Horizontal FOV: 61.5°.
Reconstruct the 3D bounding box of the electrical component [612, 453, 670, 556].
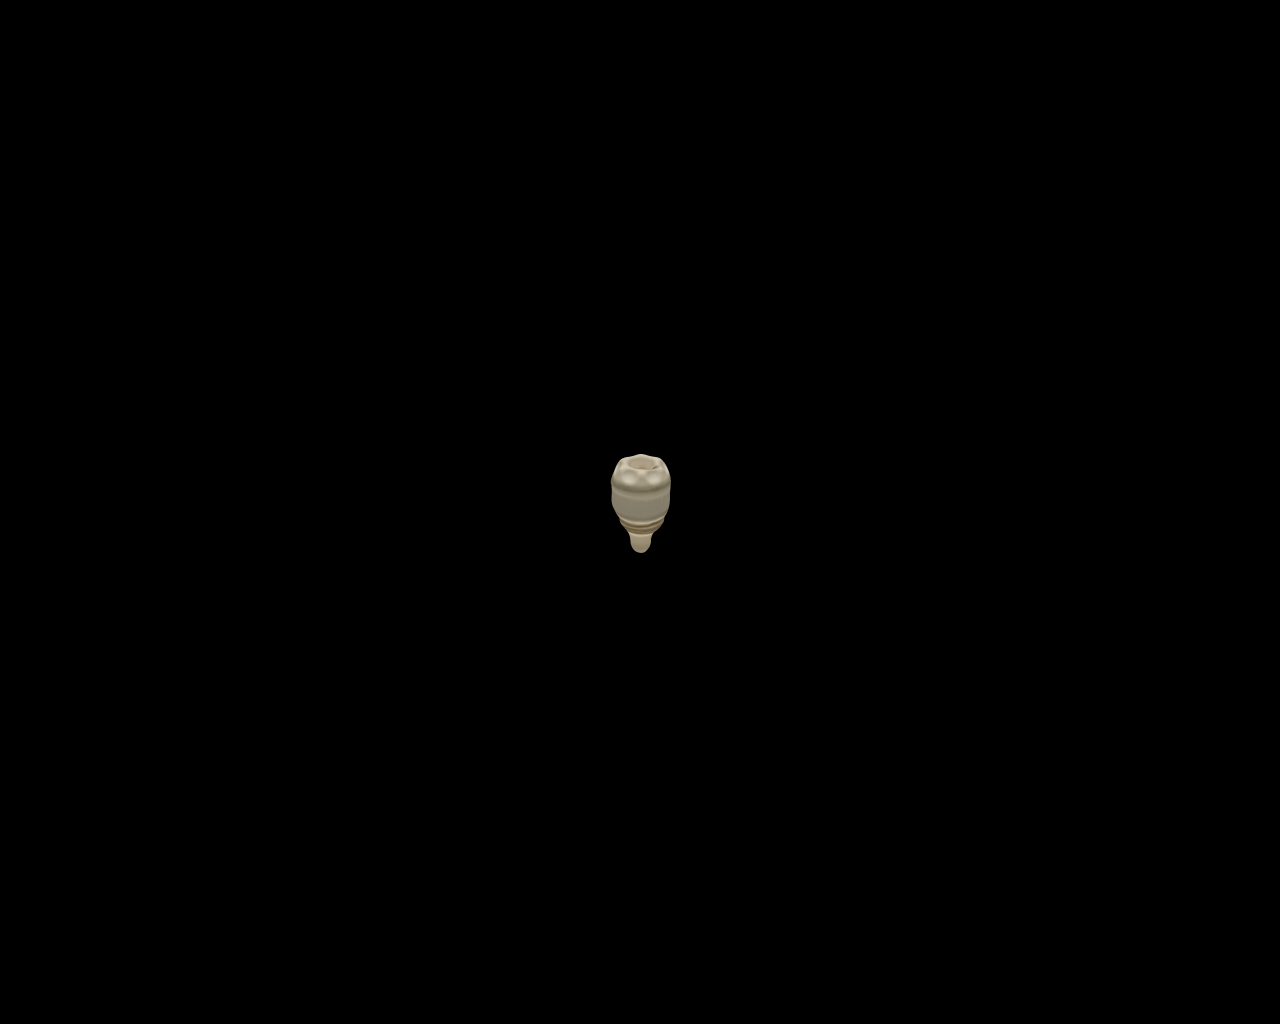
[{"bbox_3d":[0.001,-0.003,0.650,0.035,0.061,0.035,0,26,0],"label":"electrical component"}]
